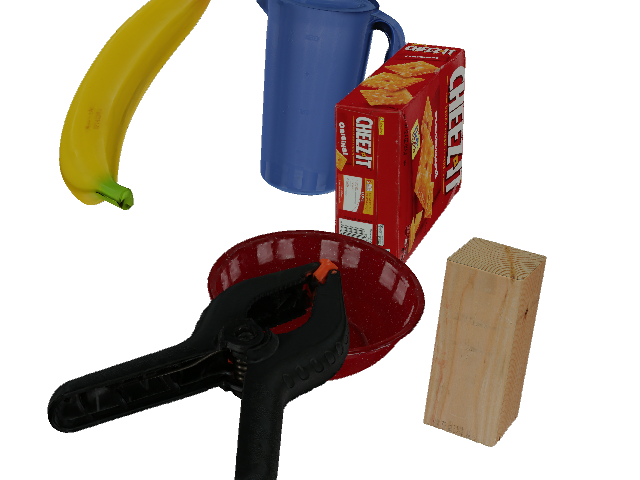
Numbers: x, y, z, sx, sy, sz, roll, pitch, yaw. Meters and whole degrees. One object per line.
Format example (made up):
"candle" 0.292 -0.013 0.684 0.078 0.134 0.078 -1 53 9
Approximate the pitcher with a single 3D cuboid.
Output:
"pitcher" 0.001 -0.181 1.299 0.144 0.243 0.149 -6 28 -25

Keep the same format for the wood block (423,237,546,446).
"wood block" 0.186 0.114 1.211 0.090 0.206 0.090 16 23 25

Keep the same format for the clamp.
"clamp" -0.032 0.066 0.522 0.120 0.039 0.171 32 47 28

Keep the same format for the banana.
"banana" -0.117 -0.089 0.654 0.070 0.197 0.037 0 -38 16

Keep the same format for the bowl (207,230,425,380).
"bowl" -0.005 0.056 0.802 0.162 0.055 0.162 4 32 -3

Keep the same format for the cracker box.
"cracker box" 0.082 -0.085 1.043 0.072 0.164 0.213 10 28 21
